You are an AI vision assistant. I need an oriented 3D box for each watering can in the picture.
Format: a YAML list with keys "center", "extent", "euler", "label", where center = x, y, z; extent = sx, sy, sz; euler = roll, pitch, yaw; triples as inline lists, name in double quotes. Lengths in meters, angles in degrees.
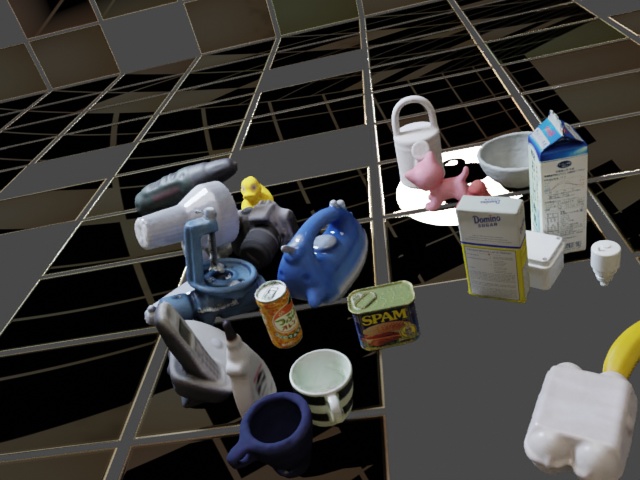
- center: [0.213, -0.215, 1.236]
  extent: [0.101, 0.194, 0.172]
  euler: [-22, 33, -10]
  label: "watering can"

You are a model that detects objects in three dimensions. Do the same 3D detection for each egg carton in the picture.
- center: [0.306, 0.213, 0.669]
  extent: [0.107, 0.069, 0.150]
  euler: [7, 39, 31]
  label: "egg carton"

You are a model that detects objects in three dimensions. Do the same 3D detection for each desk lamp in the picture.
- center: [-0.236, 0.020, 1.053]
  extent: [0.204, 0.214, 0.117]
  euler: [-36, 38, -28]
  label: "desk lamp"

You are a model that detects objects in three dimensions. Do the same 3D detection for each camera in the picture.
- center: [-0.130, -0.010, 1.159]
  extent: [0.143, 0.101, 0.137]
  euler: [-3, 35, 19]
  label: "camera"

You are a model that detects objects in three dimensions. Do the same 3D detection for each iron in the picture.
- center: [0.010, 0.004, 1.042]
  extent: [0.118, 0.142, 0.259]
  euler: [7, 39, 31]
  label: "iron"

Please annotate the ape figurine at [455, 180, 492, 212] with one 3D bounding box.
- center: [0.296, -0.070, 1.078]
  extent: [0.076, 0.092, 0.077]
  euler: [-37, 38, -29]
  label: "ape figurine"

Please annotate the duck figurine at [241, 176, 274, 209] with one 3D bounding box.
- center: [-0.153, -0.108, 1.329]
  extent: [0.077, 0.086, 0.104]
  euler: [-7, 34, 14]
  label: "duck figurine"

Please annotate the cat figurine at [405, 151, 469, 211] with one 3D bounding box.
- center: [0.241, -0.122, 1.155]
  extent: [0.127, 0.118, 0.067]
  euler: [-1, 36, 22]
  label: "cat figurine"

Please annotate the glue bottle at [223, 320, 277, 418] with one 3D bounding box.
- center: [-0.105, 0.179, 0.797]
  extent: [0.037, 0.173, 0.078]
  euler: [-6, 34, 14]
  label: "glue bottle"

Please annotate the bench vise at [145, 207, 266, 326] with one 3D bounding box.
- center: [-0.196, 0.067, 0.961]
  extent: [0.121, 0.220, 0.208]
  euler: [16, 44, 39]
  label: "bench vise"

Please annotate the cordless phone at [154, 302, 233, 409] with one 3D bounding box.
- center: [-0.196, 0.148, 0.870]
  extent: [0.094, 0.185, 0.147]
  euler: [-18, 33, -4]
  label: "cordless phone"

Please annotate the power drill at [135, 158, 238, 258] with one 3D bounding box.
- center: [-0.252, -0.058, 1.183]
  extent: [0.229, 0.209, 0.075]
  euler: [-10, 33, 9]
  label: "power drill"

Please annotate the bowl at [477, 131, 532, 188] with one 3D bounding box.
- center: [0.410, -0.154, 1.172]
  extent: [0.167, 0.075, 0.167]
  euler: [-11, 33, 7]
  label: "bowl"

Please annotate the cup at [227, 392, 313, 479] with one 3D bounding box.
- center: [-0.055, 0.264, 0.721]
  extent: [0.118, 0.095, 0.091]
  euler: [-33, 36, -25]
  label: "cup"
